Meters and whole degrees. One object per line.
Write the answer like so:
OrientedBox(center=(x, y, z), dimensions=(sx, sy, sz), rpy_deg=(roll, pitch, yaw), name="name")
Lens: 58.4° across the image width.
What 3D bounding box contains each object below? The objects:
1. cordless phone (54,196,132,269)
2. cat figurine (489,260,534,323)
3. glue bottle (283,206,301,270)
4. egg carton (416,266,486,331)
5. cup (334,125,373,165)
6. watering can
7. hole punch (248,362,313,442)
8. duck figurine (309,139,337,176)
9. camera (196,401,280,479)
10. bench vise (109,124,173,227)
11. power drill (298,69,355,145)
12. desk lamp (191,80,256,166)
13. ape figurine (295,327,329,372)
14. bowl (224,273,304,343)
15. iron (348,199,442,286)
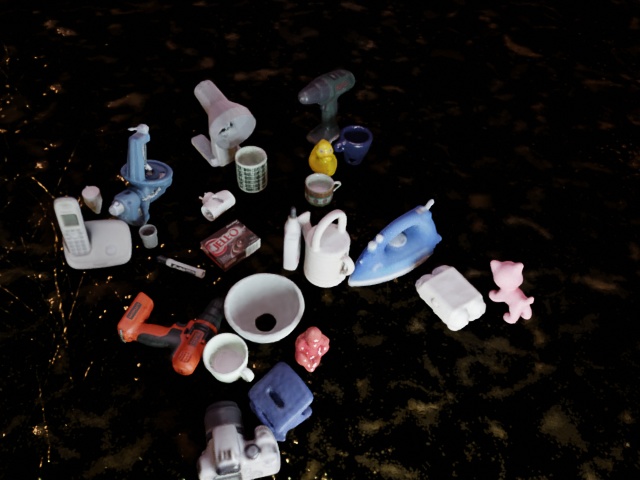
OrientedBox(center=(-0.502, -0.024, 1.268), dimensions=(0.148, 0.185, 0.094), rpy_deg=(-8, 50, -11), name="cordless phone")
OrientedBox(center=(0.429, 0.103, 1.275), dimensions=(0.067, 0.118, 0.127), rpy_deg=(-17, 52, -18), name="cat figurine")
OrientedBox(center=(-0.063, -0.012, 1.300), dimensions=(0.037, 0.173, 0.078), rpy_deg=(6, 49, 1), name="glue bottle")
OrientedBox(center=(0.288, 0.127, 1.275), dimensions=(0.107, 0.069, 0.150), rpy_deg=(-26, 56, -24), name="egg carton")
OrientedBox(center=(0.085, -0.248, 1.570), dimensions=(0.118, 0.095, 0.091), rpy_deg=(-28, 56, -26), name="cup")
OrientedBox(center=(0.010, 0.006, 1.277), dimensions=(0.172, 0.194, 0.101), rpy_deg=(23, 51, 15), name="watering can")
OrientedBox(center=(-0.075, 0.303, 1.079), dimensions=(0.101, 0.091, 0.108), rpy_deg=(-30, 57, -27), name="hole punch")
OrientedBox(center=(0.009, -0.235, 1.559), dimensions=(0.077, 0.086, 0.104), rpy_deg=(-8, 50, -11), name="duck figurine")
OrientedBox(center=(-0.151, 0.354, 1.022), dimensions=(0.143, 0.101, 0.136), rpy_deg=(-9, 50, -12), name="camera")
OrientedBox(center=(-0.423, -0.150, 1.362), dimensions=(0.121, 0.220, 0.207), rpy_deg=(4, 49, 0), name="bench vise")
OrientedBox(center=(0.014, -0.369, 1.594), dimensions=(0.075, 0.208, 0.230), rpy_deg=(29, 53, 20), name="power drill")
OrientedBox(center=(-0.264, -0.298, 1.508), dimensions=(0.118, 0.214, 0.202), rpy_deg=(-29, 57, -26), name="desk lamp")
OrientedBox(center=(-0.017, 0.211, 1.163), dimensions=(0.078, 0.092, 0.076), rpy_deg=(-16, 52, -17), name="ape figurine")
OrientedBox(center=(-0.117, 0.156, 1.215), dimensions=(0.167, 0.075, 0.167), rpy_deg=(2, 49, -2), name="bowl")
OrientedBox(center=(0.170, 0.003, 1.327), dimensions=(0.259, 0.141, 0.118), rpy_deg=(-31, 57, -27), name="iron")
